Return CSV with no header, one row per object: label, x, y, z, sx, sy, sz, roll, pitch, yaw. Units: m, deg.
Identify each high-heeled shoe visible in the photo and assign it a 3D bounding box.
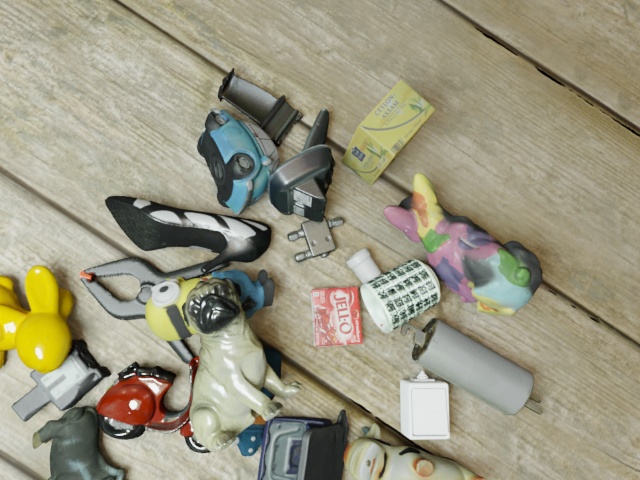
high-heeled shoe,-0.199,-0.032,0.827,0.249,0.086,0.145,32,44,18

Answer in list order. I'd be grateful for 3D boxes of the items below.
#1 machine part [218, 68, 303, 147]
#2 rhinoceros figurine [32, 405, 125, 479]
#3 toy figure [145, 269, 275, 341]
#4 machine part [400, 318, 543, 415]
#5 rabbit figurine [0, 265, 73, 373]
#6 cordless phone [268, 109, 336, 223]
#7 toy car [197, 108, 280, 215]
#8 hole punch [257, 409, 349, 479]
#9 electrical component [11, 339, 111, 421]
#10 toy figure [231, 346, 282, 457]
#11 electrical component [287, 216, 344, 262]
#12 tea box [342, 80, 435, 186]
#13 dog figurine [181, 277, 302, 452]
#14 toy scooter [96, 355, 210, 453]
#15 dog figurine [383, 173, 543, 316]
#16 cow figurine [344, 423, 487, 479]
machine part,-0.104,-0.216,0.873,0.139,0.039,0.084,37,84,0
rhinoceros figurine,-0.331,0.329,0.748,0.112,0.073,0.190,-13,80,-18
toy figure,-0.156,0.091,0.769,0.180,0.082,0.089,-6,86,-17
machine part,0.230,0.191,0.815,0.243,0.079,0.079,29,79,2
rabbit figurine,-0.414,0.123,0.748,0.173,0.121,0.162,16,55,18
cordless phone,-0.011,-0.132,0.814,0.089,0.146,0.184,17,74,2
toy car,-0.119,-0.126,0.832,0.103,0.109,0.162,-16,69,-31
hole punch,-0.024,0.311,0.768,0.092,0.115,0.142,-3,76,36
electrical component,-0.374,0.207,0.771,0.119,0.047,0.075,-44,86,-10
toy figure,-0.093,0.235,0.788,0.064,0.058,0.154,12,84,3
electrical component,-0.002,-0.003,0.854,0.094,0.021,0.063,-19,83,-9
tea box,0.098,-0.155,0.813,0.068,0.169,0.098,41,78,2
dog figurine,-0.141,0.162,0.708,0.172,0.121,0.190,-36,84,6
toy scooter,-0.217,0.218,0.763,0.184,0.075,0.135,13,92,-4
dog figurine,0.201,0.002,0.799,0.219,0.192,0.108,42,86,-13
cow figurine,0.124,0.329,0.771,0.195,0.127,0.085,23,80,-16
